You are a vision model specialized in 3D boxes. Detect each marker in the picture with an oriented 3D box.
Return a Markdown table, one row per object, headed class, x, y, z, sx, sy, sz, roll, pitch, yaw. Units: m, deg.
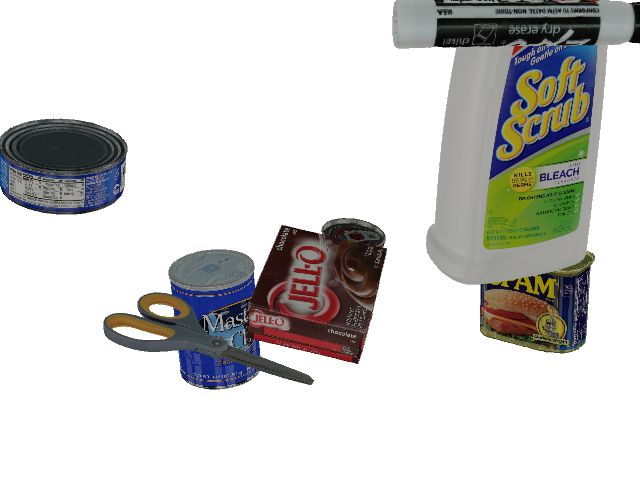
| class | x | y | z | sx | sy | sz | roll | pitch | yaw |
| --- | --- | --- | --- | --- | --- | --- | --- | --- | --- |
| marker | 0.089 | -0.085 | 0.420 | 0.121 | 0.020 | 0.020 | -1 | 0 | -2 |

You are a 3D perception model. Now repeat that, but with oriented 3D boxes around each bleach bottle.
| class | x | y | z | sx | sy | sz | roll | pitch | yaw |
| --- | --- | --- | --- | --- | --- | --- | --- | --- | --- |
| bleach bottle | 0.117 | -0.101 | 0.627 | 0.102 | 0.251 | 0.068 | -9 | 29 | -14 |

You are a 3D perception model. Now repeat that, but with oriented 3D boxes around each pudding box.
| class | x | y | z | sx | sy | sz | roll | pitch | yaw |
| --- | --- | --- | --- | --- | --- | --- | --- | --- | --- |
| pudding box | -0.002 | 0.040 | 0.830 | 0.090 | 0.039 | 0.113 | 13 | 33 | 4 |

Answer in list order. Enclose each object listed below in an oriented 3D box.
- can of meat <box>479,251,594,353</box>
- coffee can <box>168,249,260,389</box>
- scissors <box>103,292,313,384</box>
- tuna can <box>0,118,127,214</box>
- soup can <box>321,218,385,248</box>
| class | x | y | z | sx | sy | sz | roll | pitch | yaw |
| --- | --- | --- | --- | --- | --- | --- | --- | --- | --- |
| can of meat | 0.193 | 0.049 | 0.969 | 0.102 | 0.084 | 0.057 | 13 | 25 | 36 |
| coffee can | -0.127 | 0.095 | 1.301 | 0.103 | 0.140 | 0.103 | -2 | 24 | 1 |
| scissors | -0.099 | 0.088 | 0.992 | 0.202 | 0.016 | 0.096 | 10 | 29 | 4 |
| tuna can | -0.176 | -0.051 | 0.732 | 0.086 | 0.034 | 0.086 | 6 | 29 | -4 |
| soup can | 0.029 | 0.037 | 1.141 | 0.068 | 0.102 | 0.068 | 6 | 28 | -3 |
